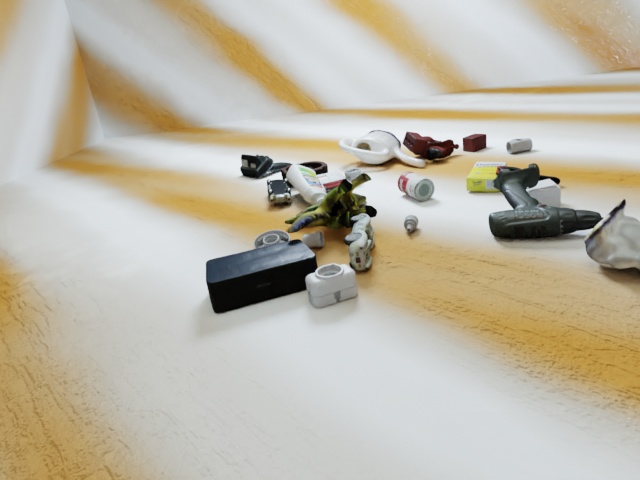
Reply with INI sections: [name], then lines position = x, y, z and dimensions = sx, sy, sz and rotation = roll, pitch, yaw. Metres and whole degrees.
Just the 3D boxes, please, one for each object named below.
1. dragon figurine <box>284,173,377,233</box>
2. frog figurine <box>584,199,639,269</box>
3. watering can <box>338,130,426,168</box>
[dragon figurine]
position = 0.004, -0.069, 1.363
dimensions = 0.415, 0.122, 0.240
rotation = -22, 1, -41
[frog figurine]
position = 0.583, 0.020, 0.951
dimensions = 0.139, 0.120, 0.161
rotation = -19, 58, -46
[watering can]
position = 0.244, -0.333, 1.920
dimensions = 0.349, 0.102, 0.228
rotation = 16, 28, 20
